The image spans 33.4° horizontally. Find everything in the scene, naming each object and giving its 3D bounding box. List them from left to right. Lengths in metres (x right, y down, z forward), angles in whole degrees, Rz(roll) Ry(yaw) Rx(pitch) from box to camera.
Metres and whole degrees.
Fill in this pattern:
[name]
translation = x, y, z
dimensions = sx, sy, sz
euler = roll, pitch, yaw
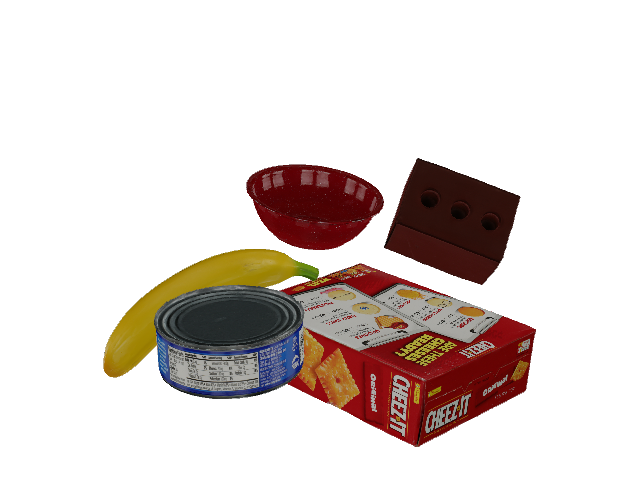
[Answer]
[banana]
translation = -0.101, 0.052, 0.849
dimensions = 0.198, 0.069, 0.037
euler = -25, 36, 10
[tuna can]
translation = -0.051, 0.057, 0.613
dimensions = 0.086, 0.034, 0.086
euler = -1, 20, 0
[bowl]
translation = -0.010, -0.034, 1.246
dimensions = 0.162, 0.055, 0.162
euler = 7, 26, -4
[cracker box]
translation = 0.058, 0.097, 0.969
dimensions = 0.214, 0.072, 0.163
euler = 21, 26, 40
[foam brick]
translation = 0.091, -0.012, 0.739
dimensions = 0.078, 0.053, 0.051
euler = 20, -23, 1
